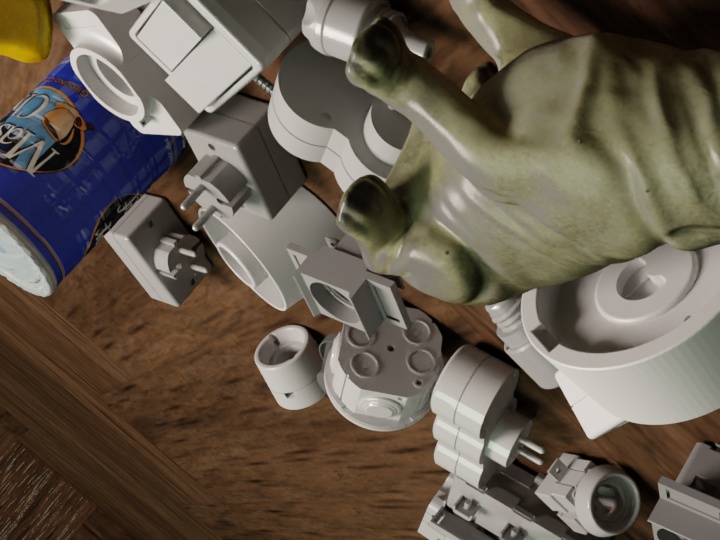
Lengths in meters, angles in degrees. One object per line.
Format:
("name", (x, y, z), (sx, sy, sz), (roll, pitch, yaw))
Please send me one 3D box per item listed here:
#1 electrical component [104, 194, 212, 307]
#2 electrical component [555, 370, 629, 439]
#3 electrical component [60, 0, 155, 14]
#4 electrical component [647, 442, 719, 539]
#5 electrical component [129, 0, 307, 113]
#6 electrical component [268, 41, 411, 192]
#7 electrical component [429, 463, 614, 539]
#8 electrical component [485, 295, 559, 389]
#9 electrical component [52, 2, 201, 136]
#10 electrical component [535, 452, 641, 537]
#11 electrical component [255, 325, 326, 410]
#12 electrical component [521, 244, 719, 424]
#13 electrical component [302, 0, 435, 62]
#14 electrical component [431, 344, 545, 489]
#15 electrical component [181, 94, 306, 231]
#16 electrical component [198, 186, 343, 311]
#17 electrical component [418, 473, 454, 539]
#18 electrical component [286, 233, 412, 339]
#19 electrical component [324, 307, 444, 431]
("electrical component", (-0.150, -0.013, 0.860), (0.076, 0.047, 0.083), (15, 147, 41))
("electrical component", (0.133, 0.035, 0.549), (0.076, 0.066, 0.047), (63, 160, 15))
("electrical component", (-0.087, -0.168, 0.448), (0.062, 0.089, 0.150), (5, 178, -37))
("electrical component", (0.202, 0.140, 0.628), (0.042, 0.063, 0.081), (20, 150, 32))
("electrical component", (-0.074, -0.124, 0.549), (0.062, 0.061, 0.096), (44, 155, -14))
("electrical component", (0.019, -0.066, 0.533), (0.138, 0.052, 0.073), (37, 155, 3))
("electrical component", (0.126, 0.191, 0.817), (0.121, 0.079, 0.063), (28, 132, 21))
("electrical component", (0.098, 0.033, 0.613), (0.078, 0.040, 0.040), (44, 155, -14))
("electrical component", (-0.129, -0.125, 0.628), (0.050, 0.055, 0.089), (10, 143, 46))
("electrical component", (0.159, 0.156, 0.738), (0.066, 0.048, 0.055), (45, 162, -14))
("electrical component", (-0.054, 0.078, 0.881), (0.055, 0.055, 0.047), (13, 142, 43))
("electrical component", (0.132, 0.016, 0.464), (0.108, 0.108, 0.060), (4, 144, 51))
("electrical component", (0.006, -0.110, 0.498), (0.061, 0.035, 0.035), (25, 152, 21))
("electrical component", (0.094, 0.110, 0.737), (0.074, 0.052, 0.138), (28, 154, 21))
("electrical component", (-0.081, -0.057, 0.654), (0.047, 0.076, 0.065), (21, 151, 32))
("electrical component", (-0.060, -0.022, 0.732), (0.099, 0.064, 0.099), (44, 164, 16))
("electrical component", (0.090, 0.208, 0.914), (0.056, 0.050, 0.089), (32, 155, 13))
("electrical component", (0.000, 0.000, 0.660), (0.081, 0.063, 0.042), (22, 152, 33))
("electrical component", (0.017, 0.064, 0.730), (0.080, 0.080, 0.051), (33, 150, 12))
